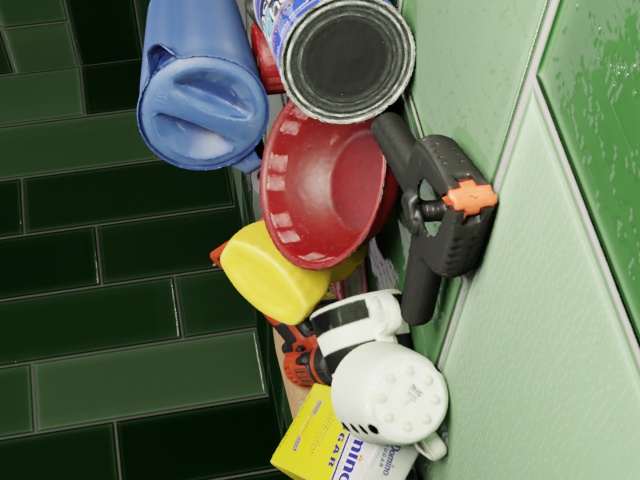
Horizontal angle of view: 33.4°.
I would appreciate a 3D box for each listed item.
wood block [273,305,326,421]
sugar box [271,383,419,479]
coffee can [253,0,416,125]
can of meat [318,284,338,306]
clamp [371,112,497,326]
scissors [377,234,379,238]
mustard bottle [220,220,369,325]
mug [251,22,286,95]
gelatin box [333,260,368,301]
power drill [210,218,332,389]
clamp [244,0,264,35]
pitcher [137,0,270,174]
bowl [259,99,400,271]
[{"bbox_3d":[0.003,0.152,1.266,0.206,0.090,0.090,-110,14,-59],"label":"wood block"},{"bbox_3d":[0.024,0.187,0.973,0.093,0.048,0.176,-60,18,-15],"label":"sugar box"},{"bbox_3d":[0.008,-0.167,0.837,0.140,0.102,0.103,-110,14,-56],"label":"coffee can"},{"bbox_3d":[-0.006,0.026,1.220,0.057,0.084,0.102,-120,23,-72],"label":"can of meat"},{"bbox_3d":[0.077,-0.011,0.734,0.210,0.036,0.164,-158,59,-80],"label":"clamp"},{"bbox_3d":[0.031,-0.106,1.000,0.096,0.016,0.202,49,151,45],"label":"scissors"},{"bbox_3d":[-0.006,0.001,1.010,0.191,0.096,0.058,-40,-13,-52],"label":"mustard bottle"},{"bbox_3d":[-0.032,-0.208,1.171,0.117,0.081,0.093,-110,14,-57],"label":"mug"},{"bbox_3d":[0.030,0.027,1.157,0.073,0.030,0.089,-125,28,-74],"label":"gelatin box"},{"bbox_3d":[-0.027,0.069,1.078,0.187,0.057,0.185,58,156,-4],"label":"power drill"},{"bbox_3d":[-0.007,-0.172,1.066,0.171,0.039,0.120,61,-152,-2],"label":"clamp"},{"bbox_3d":[-0.126,-0.185,1.162,0.243,0.145,0.149,-102,20,-52],"label":"pitcher"},{"bbox_3d":[0.018,-0.053,0.909,0.162,0.055,0.162,-8,80,49],"label":"bowl"}]
